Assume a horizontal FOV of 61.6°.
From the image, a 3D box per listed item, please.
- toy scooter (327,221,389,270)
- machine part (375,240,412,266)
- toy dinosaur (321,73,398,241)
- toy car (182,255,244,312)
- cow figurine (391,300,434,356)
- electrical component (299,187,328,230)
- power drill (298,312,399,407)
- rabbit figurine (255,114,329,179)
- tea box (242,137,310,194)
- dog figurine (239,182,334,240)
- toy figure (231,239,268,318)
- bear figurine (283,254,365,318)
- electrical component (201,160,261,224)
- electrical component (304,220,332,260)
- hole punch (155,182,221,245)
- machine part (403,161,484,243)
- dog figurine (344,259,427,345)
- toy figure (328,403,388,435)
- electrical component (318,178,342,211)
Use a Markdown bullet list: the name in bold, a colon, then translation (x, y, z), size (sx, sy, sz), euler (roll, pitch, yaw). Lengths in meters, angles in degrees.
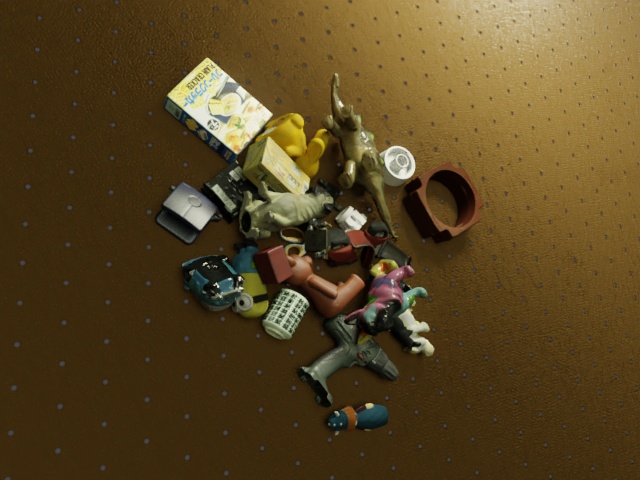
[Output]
- **toy scooter**: translation (0.089, 0.028, 1.378), size (0.184, 0.135, 0.075), euler (-12, 41, -11)
- **machine part**: translation (0.190, 0.033, 1.454), size (0.139, 0.039, 0.084), euler (35, 59, -10)
- **toy dinosaur**: translation (0.114, -0.202, 1.401), size (0.198, 0.105, 0.470), euler (-38, 112, -67)
- **toy car**: translation (-0.235, 0.105, 1.203), size (0.109, 0.162, 0.102), euler (-19, 128, -34)
- **cow figurine**: translation (0.227, 0.237, 1.396), size (0.098, 0.068, 0.167), euler (-24, 83, -22)
- **electrical component**: translation (-0.022, -0.080, 1.380), size (0.075, 0.048, 0.119), euler (31, 55, -10)
- **power drill**: translation (0.065, 0.306, 1.298), size (0.207, 0.086, 0.232), euler (-39, 92, -24)
- **rabbit figurine**: translation (-0.054, -0.233, 1.371), size (0.173, 0.162, 0.122), euler (60, 25, -23)
- **tea box**: translation (-0.104, -0.156, 1.311), size (0.169, 0.068, 0.098), euler (43, 40, -35)
- **dog figurine**: translation (-0.079, -0.059, 1.272), size (0.190, 0.172, 0.121), euler (1, 77, -38)
- **toy figure**: translation (-0.163, 0.092, 1.257), size (0.089, 0.082, 0.180), euler (7, 70, -26)
- **bear figurine**: translation (-0.012, 0.092, 1.306), size (0.196, 0.120, 0.132), euler (46, 59, 0)
- **electrical component**: translation (-0.204, -0.123, 1.311), size (0.134, 0.058, 0.115), euler (-41, 96, -28)
- **electrical component**: translation (-0.003, -0.003, 1.298), size (0.078, 0.045, 0.102), euler (3, 84, 22)
- **hole punch**: translation (-0.303, -0.069, 1.237), size (0.142, 0.092, 0.116), euler (34, 61, -8)
- **machine part**: translation (0.352, -0.107, 1.538), size (0.201, 0.087, 0.201), euler (-29, 90, -27)
- **dog figurine**: translation (0.141, 0.153, 1.323), size (0.219, 0.192, 0.108), euler (-38, 116, -21)
- **toy figure**: translation (0.087, 0.428, 1.287), size (0.154, 0.058, 0.064), euler (1, 69, -19)
- **electrical component**: translation (0.026, -0.120, 1.432), size (0.094, 0.021, 0.063), euler (36, 64, -11)
